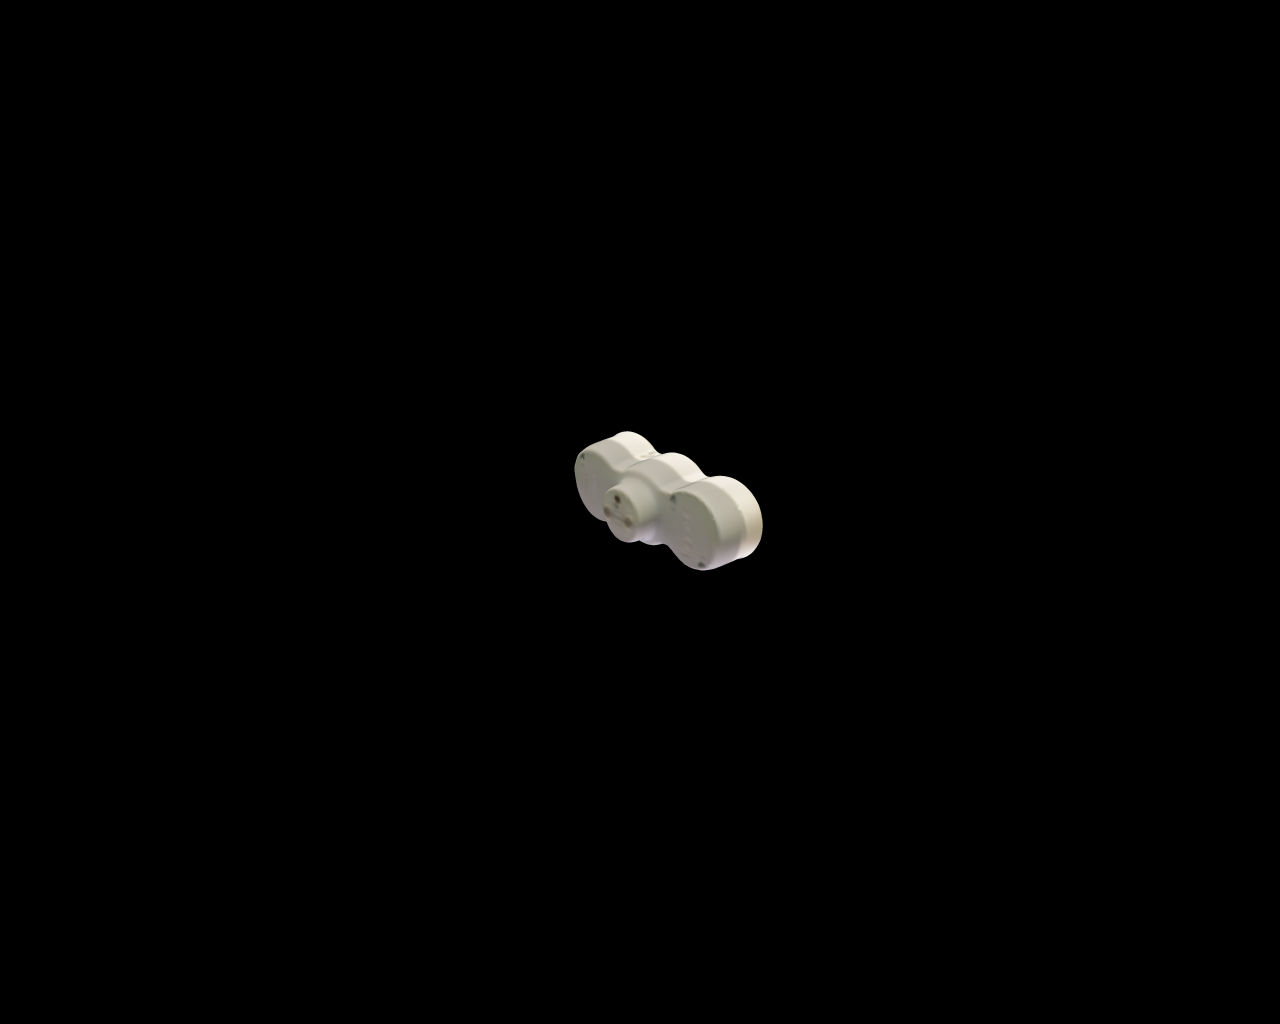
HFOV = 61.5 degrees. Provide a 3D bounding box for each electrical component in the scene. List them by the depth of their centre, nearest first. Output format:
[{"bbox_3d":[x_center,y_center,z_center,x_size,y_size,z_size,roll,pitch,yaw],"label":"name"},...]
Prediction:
[{"bbox_3d":[0.001,-0.003,0.650,0.074,0.052,0.138,-21,33,-36],"label":"electrical component"}]
